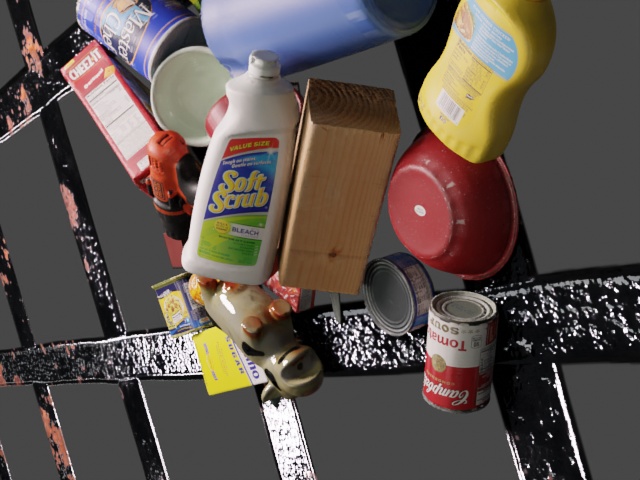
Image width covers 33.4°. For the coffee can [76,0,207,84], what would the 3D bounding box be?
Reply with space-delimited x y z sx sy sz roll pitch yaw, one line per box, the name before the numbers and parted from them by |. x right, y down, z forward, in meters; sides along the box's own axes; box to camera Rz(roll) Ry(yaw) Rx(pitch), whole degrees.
coffee can | -0.222 -0.270 1.344 0.140 0.102 0.103 39 136 20

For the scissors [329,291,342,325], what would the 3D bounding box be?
scissors | -0.008 0.002 1.234 0.096 0.016 0.202 19 123 20

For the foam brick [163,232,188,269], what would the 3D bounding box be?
foam brick | -0.161 0.004 1.432 0.051 0.078 0.053 -5 101 56

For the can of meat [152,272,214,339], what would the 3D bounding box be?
can of meat | -0.190 0.091 1.532 0.102 0.057 0.084 -22 87 57

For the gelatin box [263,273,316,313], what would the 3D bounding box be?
gelatin box | -0.040 0.036 1.310 0.089 0.030 0.073 39 134 40

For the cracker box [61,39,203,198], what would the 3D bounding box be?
cracker box | -0.233 -0.139 1.401 0.214 0.072 0.164 53 -176 26

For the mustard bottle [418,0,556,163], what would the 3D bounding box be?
mustard bottle | 0.151 -0.164 0.913 0.096 0.058 0.192 54 143 29

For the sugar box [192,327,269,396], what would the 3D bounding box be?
sugar box | -0.110 0.155 1.453 0.177 0.048 0.093 -26 81 58

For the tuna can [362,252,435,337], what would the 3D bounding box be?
tuna can | 0.084 0.057 1.134 0.086 0.033 0.086 29 127 47

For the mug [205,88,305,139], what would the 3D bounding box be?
mug | -0.065 -0.123 1.170 0.117 0.093 0.081 -42 65 17

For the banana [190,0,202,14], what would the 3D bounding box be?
banana | -0.147 -0.370 1.284 0.070 0.037 0.198 27 133 16

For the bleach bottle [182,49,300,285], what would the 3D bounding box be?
bleach bottle | -0.079 -0.075 1.090 0.068 0.102 0.251 -76 -3 -57

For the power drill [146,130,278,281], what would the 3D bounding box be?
power drill | -0.124 -0.028 1.267 0.188 0.057 0.184 30 151 20

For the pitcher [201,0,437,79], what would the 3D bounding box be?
pitcher | 0.001 -0.245 1.050 0.243 0.144 0.149 -1 115 52

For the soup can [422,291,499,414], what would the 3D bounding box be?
soup can | 0.138 0.109 1.047 0.069 0.068 0.102 30 127 47

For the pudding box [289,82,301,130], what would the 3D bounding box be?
pudding box | -0.055 -0.128 1.251 0.090 0.039 0.113 9 114 51

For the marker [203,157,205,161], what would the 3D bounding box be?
marker | -0.116 -0.114 1.364 0.121 0.020 0.020 -19 88 57

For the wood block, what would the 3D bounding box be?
wood block | 0.015 -0.052 1.107 0.090 0.090 0.206 -93 12 -52

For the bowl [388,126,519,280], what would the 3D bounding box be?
bowl | 0.115 -0.032 1.028 0.162 0.055 0.162 28 126 47
